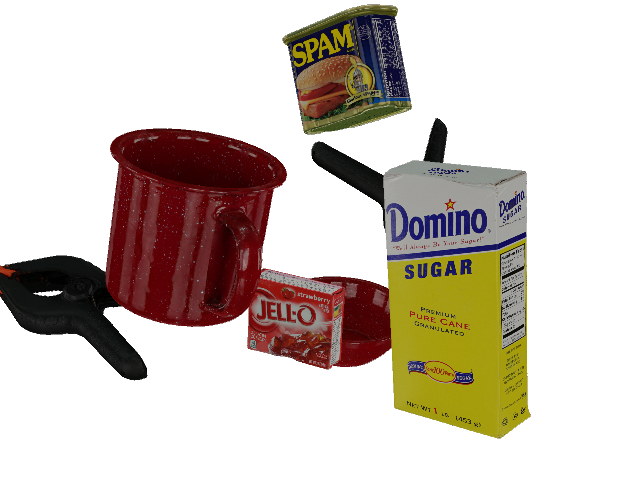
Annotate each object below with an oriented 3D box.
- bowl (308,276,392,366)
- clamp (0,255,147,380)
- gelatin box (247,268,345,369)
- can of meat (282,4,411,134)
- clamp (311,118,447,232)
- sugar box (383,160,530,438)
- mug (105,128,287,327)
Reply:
[{"bbox_3d":[0.026,0.101,1.250,0.162,0.055,0.162,4,25,-2],"label":"bowl"},{"bbox_3d":[-0.180,0.044,0.862,0.172,0.039,0.120,20,39,21],"label":"clamp"},{"bbox_3d":[-0.024,0.071,0.977,0.089,0.073,0.030,12,20,25],"label":"gelatin box"},{"bbox_3d":[0.023,-0.139,0.885,0.102,0.084,0.057,-12,-2,43],"label":"can of meat"},{"bbox_3d":[0.089,-0.043,1.134,0.164,0.210,0.036,-8,-35,-17],"label":"clamp"},{"bbox_3d":[0.092,0.038,0.726,0.094,0.176,0.048,9,22,40],"label":"sugar box"},{"bbox_3d":[-0.064,-0.002,0.563,0.093,0.081,0.117,-5,27,-35],"label":"mug"}]
